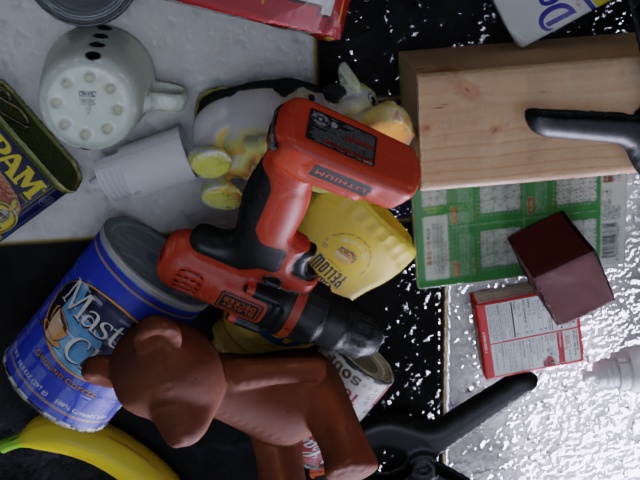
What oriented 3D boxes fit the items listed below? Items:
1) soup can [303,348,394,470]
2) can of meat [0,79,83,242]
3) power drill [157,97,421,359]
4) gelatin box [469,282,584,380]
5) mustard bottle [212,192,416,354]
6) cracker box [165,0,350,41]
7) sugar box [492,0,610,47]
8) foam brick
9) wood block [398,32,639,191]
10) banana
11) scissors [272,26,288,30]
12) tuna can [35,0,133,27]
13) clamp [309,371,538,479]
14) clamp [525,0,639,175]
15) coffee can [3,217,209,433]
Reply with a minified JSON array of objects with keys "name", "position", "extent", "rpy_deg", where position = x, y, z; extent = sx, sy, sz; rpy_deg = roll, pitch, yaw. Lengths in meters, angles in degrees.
[{"name":"soup can","position":[0.007,0.135,0.904],"extent":[0.068,0.068,0.102],"rpy_deg":[33,106,-16]},{"name":"can of meat","position":[-0.248,-0.057,0.814],"extent":[0.084,0.057,0.102],"rpy_deg":[-34,110,12]},{"name":"power drill","position":[-0.005,0.001,0.764],"extent":[0.184,0.057,0.188],"rpy_deg":[22,129,-15]},{"name":"gelatin box","position":[0.178,0.074,0.913],"extent":[0.089,0.030,0.073],"rpy_deg":[-11,111,0]},{"name":"mustard bottle","position":[-0.021,0.037,0.867],"extent":[0.192,0.058,0.096],"rpy_deg":[-42,113,13]},{"name":"cracker box","position":[-0.073,-0.239,0.720],"extent":[0.213,0.072,0.164],"rpy_deg":[11,101,-15]},{"name":"sugar box","position":[0.200,-0.221,0.769],"extent":[0.176,0.048,0.093],"rpy_deg":[-29,124,12]},{"name":"foam brick","position":[0.192,0.023,0.852],"extent":[0.051,0.078,0.053],"rpy_deg":[-27,114,5]},{"name":"wood block","position":[0.169,-0.100,0.809],"extent":[0.206,0.091,0.090],"rpy_deg":[-5,113,-3]},{"name":"banana","position":[-0.179,0.199,0.936],"extent":[0.197,0.037,0.070],"rpy_deg":[32,124,-14]},{"name":"scissors","position":[-0.066,-0.243,0.773],"extent":[0.096,0.016,0.201],"rpy_deg":[-38,110,9]},{"name":"tuna can","position":[-0.171,-0.199,0.773],"extent":[0.086,0.034,0.086],"rpy_deg":[-1,112,-4]},{"name":"clamp","position":[0.097,0.203,0.955],"extent":[0.210,0.036,0.164],"rpy_deg":[-9,112,1]},{"name":"clamp","position":[0.240,-0.096,0.745],"extent":[0.171,0.039,0.120],"rpy_deg":[24,114,-20]},{"name":"coffee can","position":[-0.168,0.067,0.844],"extent":[0.102,0.103,0.140],"rpy_deg":[36,105,-17]}]
